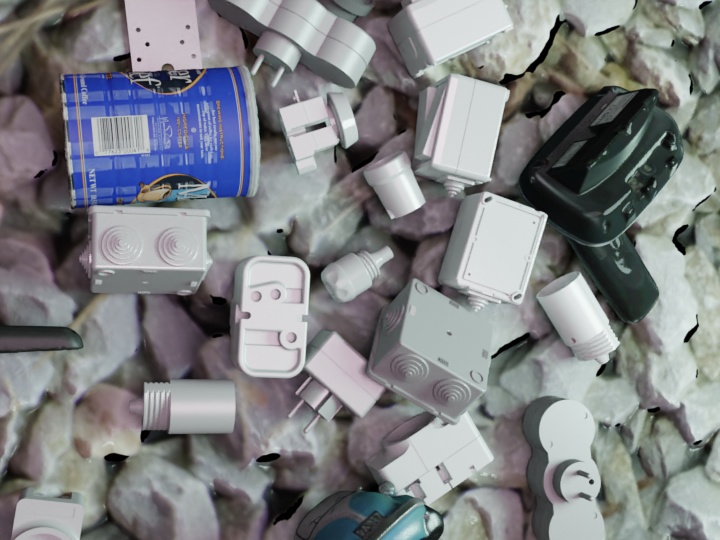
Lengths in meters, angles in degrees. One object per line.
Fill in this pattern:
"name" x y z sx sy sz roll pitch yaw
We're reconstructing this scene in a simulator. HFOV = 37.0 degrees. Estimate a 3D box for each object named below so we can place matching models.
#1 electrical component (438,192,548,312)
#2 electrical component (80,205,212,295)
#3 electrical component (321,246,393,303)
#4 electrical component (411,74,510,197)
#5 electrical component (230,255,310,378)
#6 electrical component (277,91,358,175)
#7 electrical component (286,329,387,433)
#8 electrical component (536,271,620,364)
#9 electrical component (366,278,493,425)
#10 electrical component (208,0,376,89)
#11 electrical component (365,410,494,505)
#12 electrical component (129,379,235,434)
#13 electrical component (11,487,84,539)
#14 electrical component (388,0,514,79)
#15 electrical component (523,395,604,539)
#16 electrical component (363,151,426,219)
"electrical component" 0.108 -0.011 0.911 0.062 0.061 0.096 19 85 -13
"electrical component" -0.163 -0.013 0.824 0.100 0.100 0.048 1 76 -14
"electrical component" 0.000 0.000 0.898 0.061 0.035 0.035 -32 97 -15
"electrical component" 0.078 -0.110 0.904 0.061 0.062 0.096 13 86 -14
"electrical component" -0.074 0.037 0.865 0.054 0.059 0.095 4 88 -14
"electrical component" -0.034 -0.118 0.885 0.055 0.048 0.066 -19 93 -6
"electrical component" -0.027 0.098 0.883 0.066 0.047 0.076 43 80 -10
"electrical component" 0.194 0.047 0.942 0.043 0.043 0.081 -34 98 -12
"electrical component" 0.060 0.065 0.881 0.100 0.048 0.099 31 38 -12
"electrical component" -0.063 -0.185 0.874 0.138 0.052 0.073 30 82 -12
"electrical component" 0.056 0.155 0.901 0.089 0.050 0.055 -32 97 -13
"electrical component" -0.142 0.108 0.856 0.081 0.043 0.043 2 89 -14
"electrical component" -0.243 0.218 0.823 0.050 0.056 0.089 9 87 -14
"electrical component" 0.079 -0.212 0.906 0.096 0.062 0.061 -27 96 -13
"electrical component" 0.181 0.180 0.921 0.052 0.074 0.138 -6 91 -14
"electrical component" 0.030 -0.071 0.904 0.040 0.040 0.046 -30 102 -13
